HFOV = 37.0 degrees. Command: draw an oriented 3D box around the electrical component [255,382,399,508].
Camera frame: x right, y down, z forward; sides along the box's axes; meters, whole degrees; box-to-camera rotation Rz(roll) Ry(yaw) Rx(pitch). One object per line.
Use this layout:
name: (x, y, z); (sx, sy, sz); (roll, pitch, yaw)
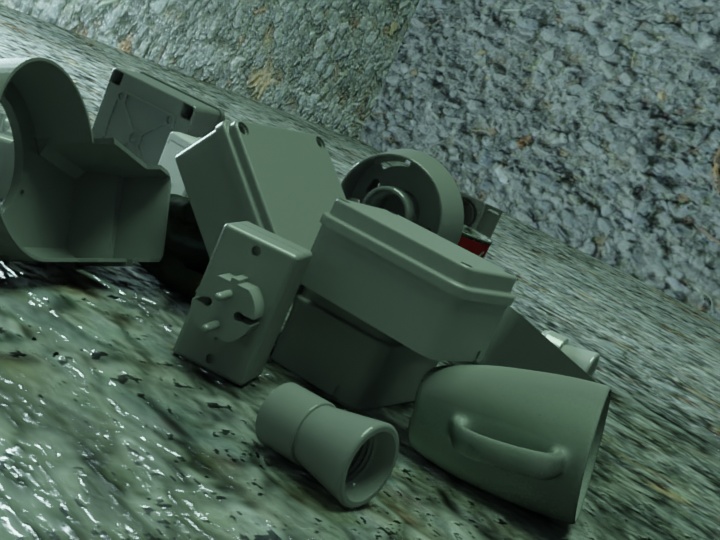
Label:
electrical component: (-0.019, 0.082, 0.528); (0.065, 0.044, 0.044); (24, 8, 35)

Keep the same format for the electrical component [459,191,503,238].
electrical component: (0.092, -0.024, 1.154); (0.079, 0.121, 0.063); (25, 7, 6)

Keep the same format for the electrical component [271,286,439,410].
electrical component: (0.004, 0.048, 0.725); (0.078, 0.057, 0.113); (28, 10, 25)

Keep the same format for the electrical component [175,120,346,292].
electrical component: (-0.058, -0.038, 0.728); (0.109, 0.056, 0.108); (0, 66, -58)

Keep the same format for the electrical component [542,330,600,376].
electrical component: (0.191, 0.087, 1.014); (0.055, 0.045, 0.045); (27, 10, 22)

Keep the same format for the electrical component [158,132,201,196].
electrical component: (-0.144, -0.077, 0.941); (0.061, 0.096, 0.062); (13, 14, -47)

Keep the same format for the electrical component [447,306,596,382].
electrical component: (0.108, 0.066, 0.793); (0.113, 0.057, 0.078); (39, 0, -32)

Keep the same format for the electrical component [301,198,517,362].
electrical component: (0.030, 0.005, 0.660); (0.113, 0.057, 0.078); (29, 11, 31)

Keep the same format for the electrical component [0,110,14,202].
electrical component: (-0.248, -0.082, 0.770); (0.063, 0.078, 0.121); (16, 10, -11)

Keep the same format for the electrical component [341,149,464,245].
electrical component: (0.031, -0.045, 0.841); (0.099, 0.099, 0.064); (27, 16, 20)

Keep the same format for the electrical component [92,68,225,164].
electrical component: (-0.199, -0.123, 1.030); (0.109, 0.108, 0.056); (28, 13, 23)

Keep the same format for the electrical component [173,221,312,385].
electrical component: (-0.072, 0.020, 0.611); (0.047, 0.083, 0.076); (25, 9, 9)
